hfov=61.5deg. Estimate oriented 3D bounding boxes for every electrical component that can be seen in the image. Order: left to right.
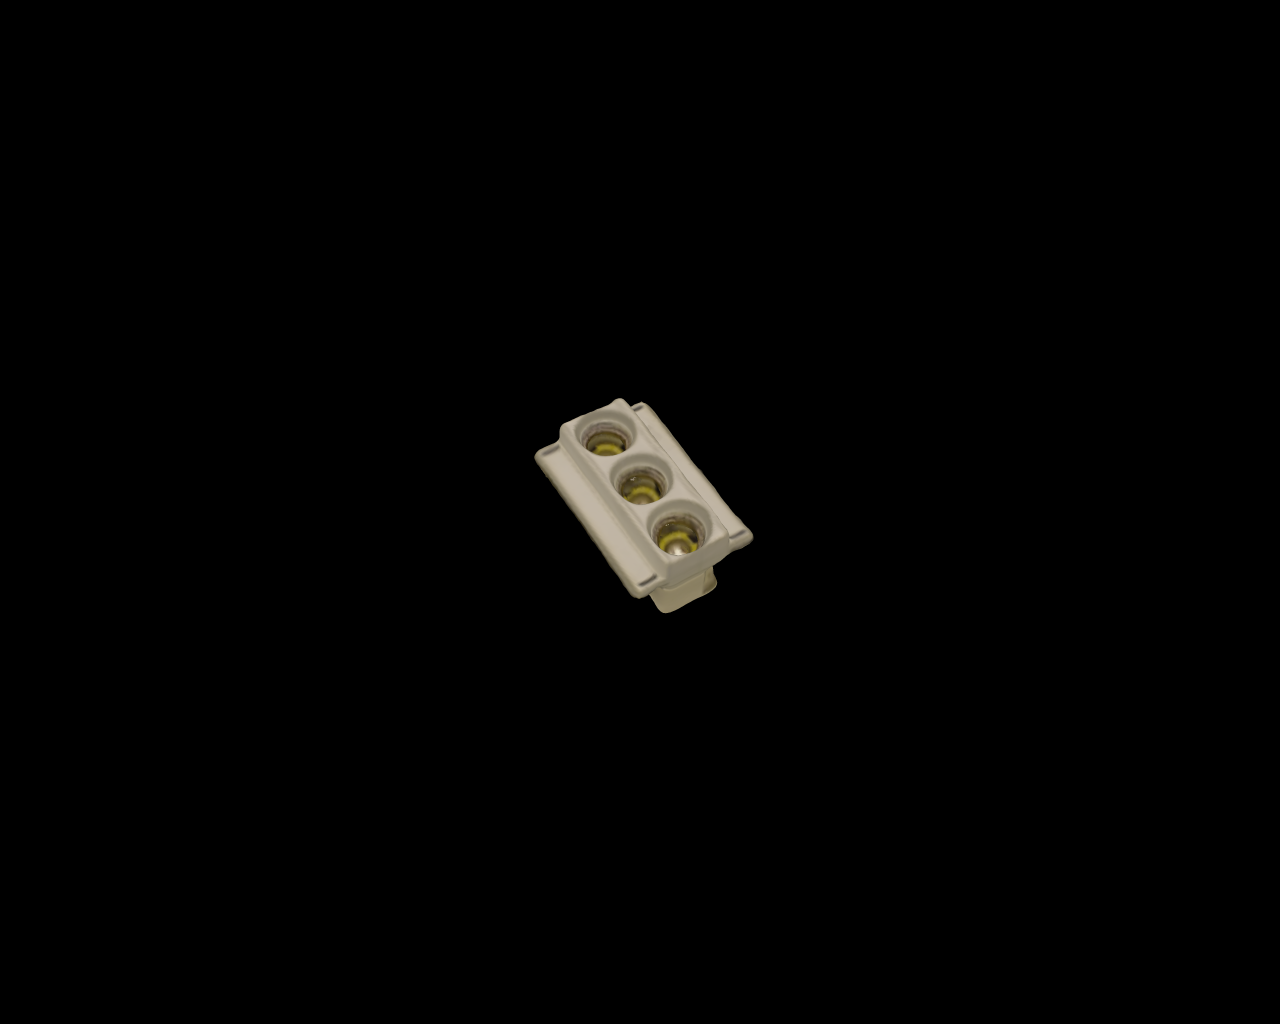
[{"bbox_3d":[0.001,-0.003,0.650,0.079,0.121,0.063,-27,-32,-18],"label":"electrical component"}]
